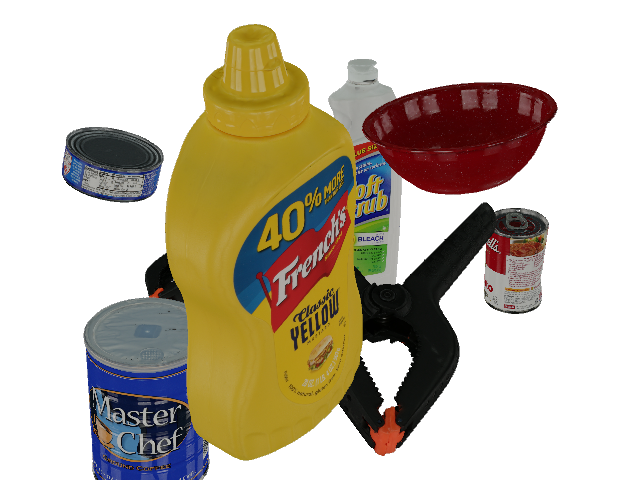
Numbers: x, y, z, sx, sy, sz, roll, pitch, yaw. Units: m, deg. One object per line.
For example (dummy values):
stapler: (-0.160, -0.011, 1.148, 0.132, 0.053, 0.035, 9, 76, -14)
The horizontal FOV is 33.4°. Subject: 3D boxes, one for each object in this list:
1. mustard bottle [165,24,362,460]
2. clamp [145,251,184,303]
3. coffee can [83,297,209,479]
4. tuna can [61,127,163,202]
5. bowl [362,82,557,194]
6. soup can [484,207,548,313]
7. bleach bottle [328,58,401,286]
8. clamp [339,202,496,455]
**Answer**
mustard bottle: (-0.022, -0.001, 0.453, 0.058, 0.192, 0.096, 25, 46, 32)
clamp: (-0.144, 0.022, 1.245, 0.120, 0.039, 0.171, -8, 37, 21)
coffee can: (-0.145, 0.134, 0.903, 0.103, 0.140, 0.103, 3, 28, -2)
tuna can: (-0.183, -0.067, 0.940, 0.086, 0.034, 0.086, 13, 26, -7)
bowl: (0.119, -0.082, 0.897, 0.162, 0.055, 0.162, -9, 25, 4)
soup can: (0.221, 0.023, 1.209, 0.068, 0.102, 0.068, -2, 29, 1)
bleach bottle: (0.035, -0.066, 1.132, 0.102, 0.251, 0.068, -2, 24, -4)
clamp: (0.032, 0.043, 0.707, 0.164, 0.210, 0.036, 7, -42, 4)
